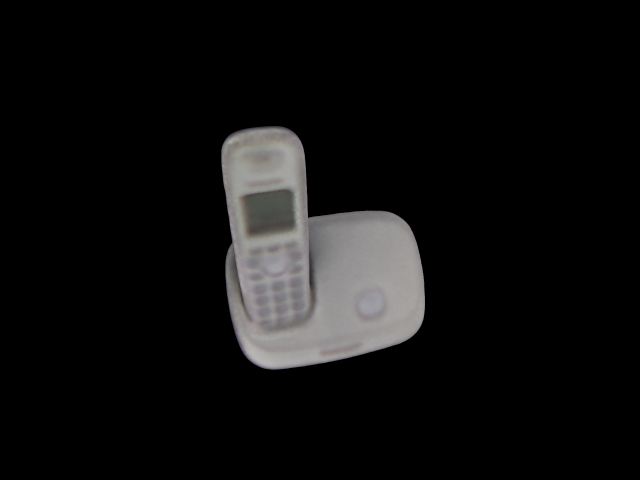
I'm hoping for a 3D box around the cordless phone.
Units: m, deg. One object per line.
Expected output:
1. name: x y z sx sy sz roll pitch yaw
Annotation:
1. cordless phone: 0.004 0.001 0.400 0.148 0.185 0.094 -11 47 -11
